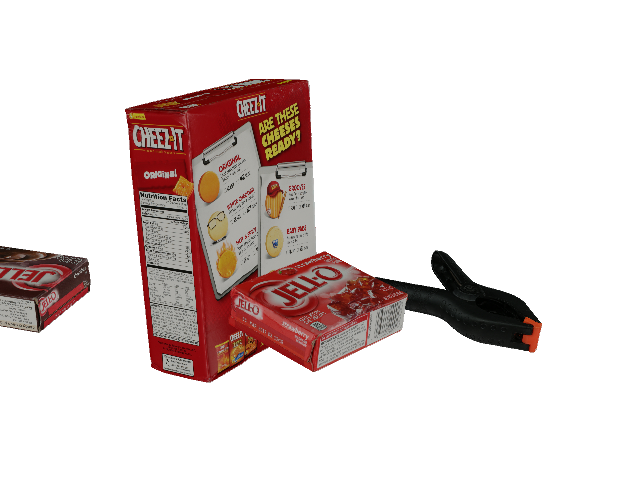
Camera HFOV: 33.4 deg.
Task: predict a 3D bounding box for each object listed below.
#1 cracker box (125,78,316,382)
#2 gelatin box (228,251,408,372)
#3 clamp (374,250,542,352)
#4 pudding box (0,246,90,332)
[{"bbox_3d":[-0.074,-0.015,0.869,0.072,0.214,0.163,7,18,32],"label":"cracker box"},{"bbox_3d":[-0.001,0.042,0.666,0.073,0.030,0.089,27,31,35],"label":"gelatin box"},{"bbox_3d":[0.141,0.056,1.029,0.172,0.039,0.120,23,36,28],"label":"clamp"},{"bbox_3d":[-0.276,0.041,0.951,0.114,0.039,0.090,5,22,17],"label":"pudding box"}]
